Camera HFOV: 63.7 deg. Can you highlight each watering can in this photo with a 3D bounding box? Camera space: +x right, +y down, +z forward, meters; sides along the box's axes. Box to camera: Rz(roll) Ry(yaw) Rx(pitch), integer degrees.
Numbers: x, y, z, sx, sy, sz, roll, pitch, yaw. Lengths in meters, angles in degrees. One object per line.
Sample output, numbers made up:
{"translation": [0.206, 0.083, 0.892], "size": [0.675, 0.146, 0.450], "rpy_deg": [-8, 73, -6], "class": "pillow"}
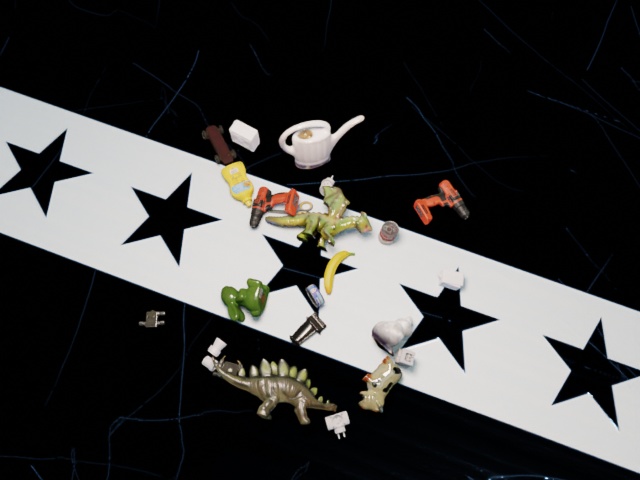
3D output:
{"translation": [0.009, -0.396, 2.078], "size": [0.348, 0.106, 0.219], "rpy_deg": [-11, -36, -6], "class": "watering can"}

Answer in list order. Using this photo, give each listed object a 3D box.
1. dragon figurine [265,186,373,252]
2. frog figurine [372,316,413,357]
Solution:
{"translation": [0.006, -0.101, 2.005], "size": [0.412, 0.246, 0.120], "rpy_deg": [24, -16, 17], "class": "dragon figurine"}
{"translation": [0.270, 0.324, 1.866], "size": [0.161, 0.123, 0.136], "rpy_deg": [-45, -1, -13], "class": "frog figurine"}
